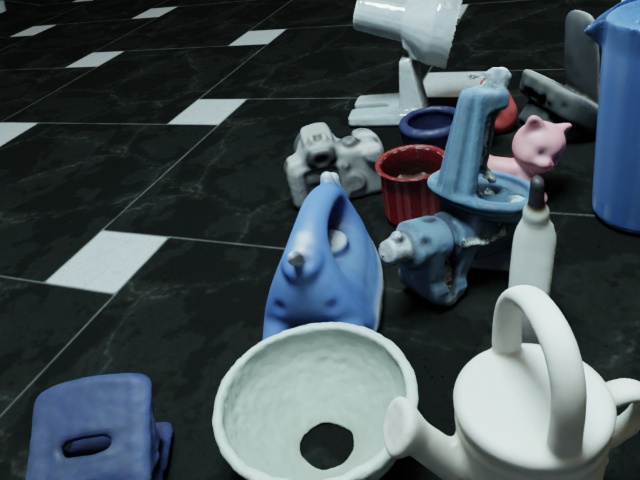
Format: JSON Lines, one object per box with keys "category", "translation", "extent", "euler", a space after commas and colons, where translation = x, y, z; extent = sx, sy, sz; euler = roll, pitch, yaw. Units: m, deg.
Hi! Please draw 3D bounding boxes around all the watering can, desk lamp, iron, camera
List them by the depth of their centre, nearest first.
{"category": "watering can", "translation": [0.132, 0.119, 0.378], "extent": [0.173, 0.194, 0.100], "euler": [-25, 37, -18]}
{"category": "iron", "translation": [0.006, 0.002, 0.623], "extent": [0.118, 0.142, 0.258], "euler": [-2, 36, 13]}
{"category": "camera", "translation": [0.015, -0.128, 0.840], "extent": [0.143, 0.101, 0.136], "euler": [-13, 35, -2]}
{"category": "desk lamp", "translation": [0.140, -0.306, 0.954], "extent": [0.202, 0.214, 0.118], "euler": [1, 37, 17]}

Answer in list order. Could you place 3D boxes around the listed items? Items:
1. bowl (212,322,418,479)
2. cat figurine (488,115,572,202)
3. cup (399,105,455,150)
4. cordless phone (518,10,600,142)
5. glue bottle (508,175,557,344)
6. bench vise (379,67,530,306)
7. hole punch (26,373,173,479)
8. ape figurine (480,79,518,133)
{"category": "bowl", "translation": [0.001, 0.150, 0.475], "extent": [0.167, 0.075, 0.167], "euler": [-8, 35, 6]}
{"category": "cat figurine", "translation": [0.254, -0.108, 0.728], "extent": [0.127, 0.118, 0.067], "euler": [-3, 36, 12]}
{"category": "cup", "translation": [0.173, -0.131, 0.804], "extent": [0.117, 0.095, 0.091], "euler": [-10, 35, 2]}
{"category": "cordless phone", "translation": [0.358, -0.250, 0.840], "extent": [0.094, 0.185, 0.147], "euler": [-18, 36, -9]}
{"category": "glue bottle", "translation": [0.194, 0.017, 0.521], "extent": [0.037, 0.173, 0.078], "euler": [6, 39, 24]}
{"category": "bench vise", "translation": [0.153, -0.049, 0.585], "extent": [0.121, 0.220, 0.208], "euler": [16, 43, 33]}
{"category": "hole punch", "translation": [-0.183, 0.176, 0.477], "extent": [0.108, 0.091, 0.101], "euler": [-11, 35, 1]}
{"category": "ape figurine", "translation": [0.272, -0.218, 0.900], "extent": [0.075, 0.092, 0.078], "euler": [22, 47, 38]}
